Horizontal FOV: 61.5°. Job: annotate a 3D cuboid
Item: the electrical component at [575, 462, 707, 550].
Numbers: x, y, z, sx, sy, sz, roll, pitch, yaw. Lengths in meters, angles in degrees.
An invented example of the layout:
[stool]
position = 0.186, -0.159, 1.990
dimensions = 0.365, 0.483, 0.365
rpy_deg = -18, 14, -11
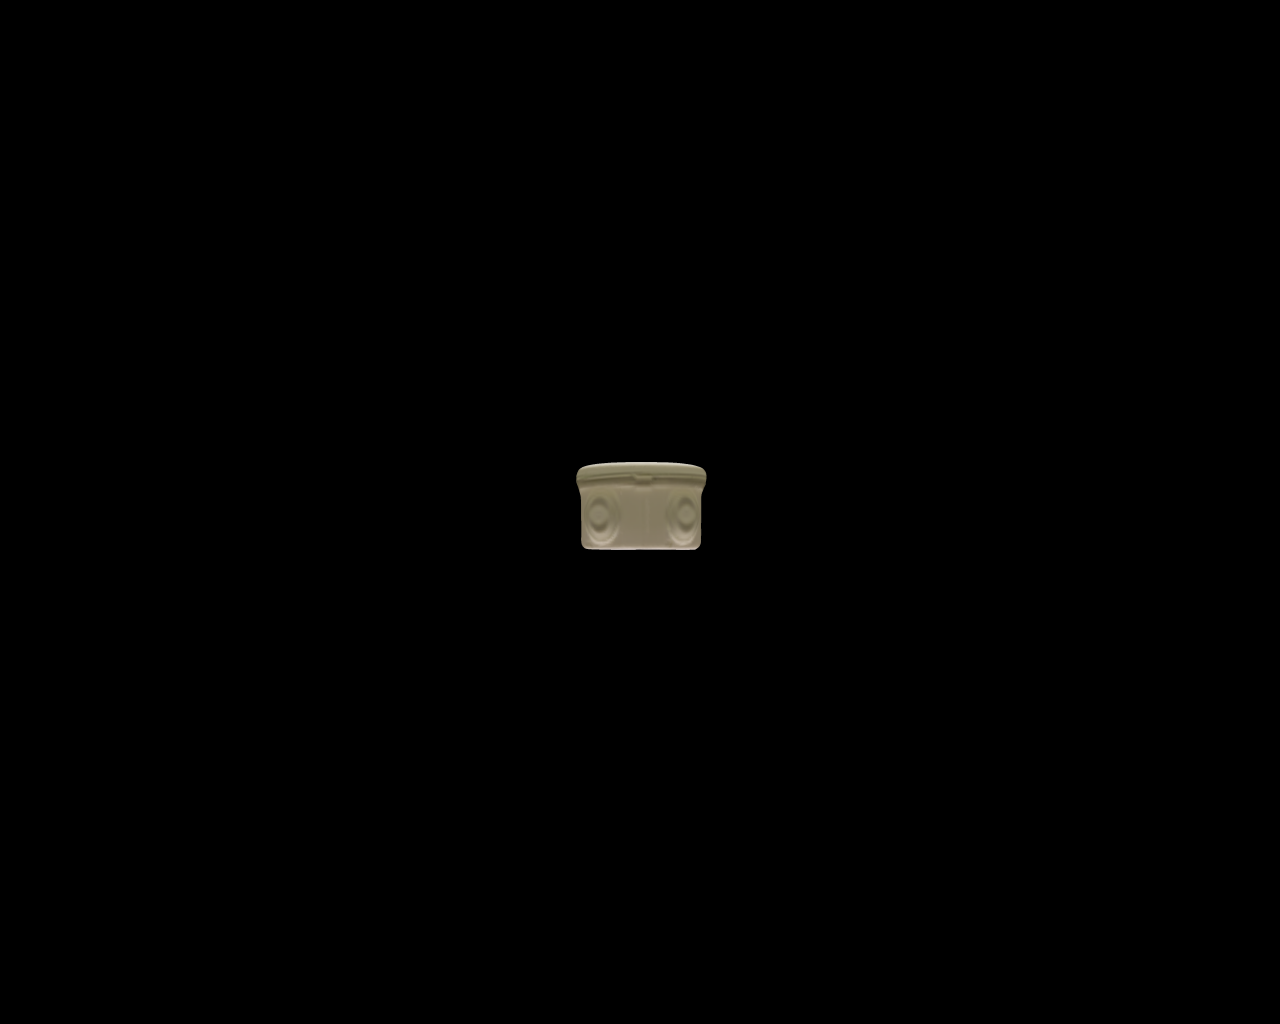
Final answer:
[electrical component]
position = 0.001, -0.003, 0.650
dimensions = 0.080, 0.051, 0.080
rpy_deg = 0, -2, 0
